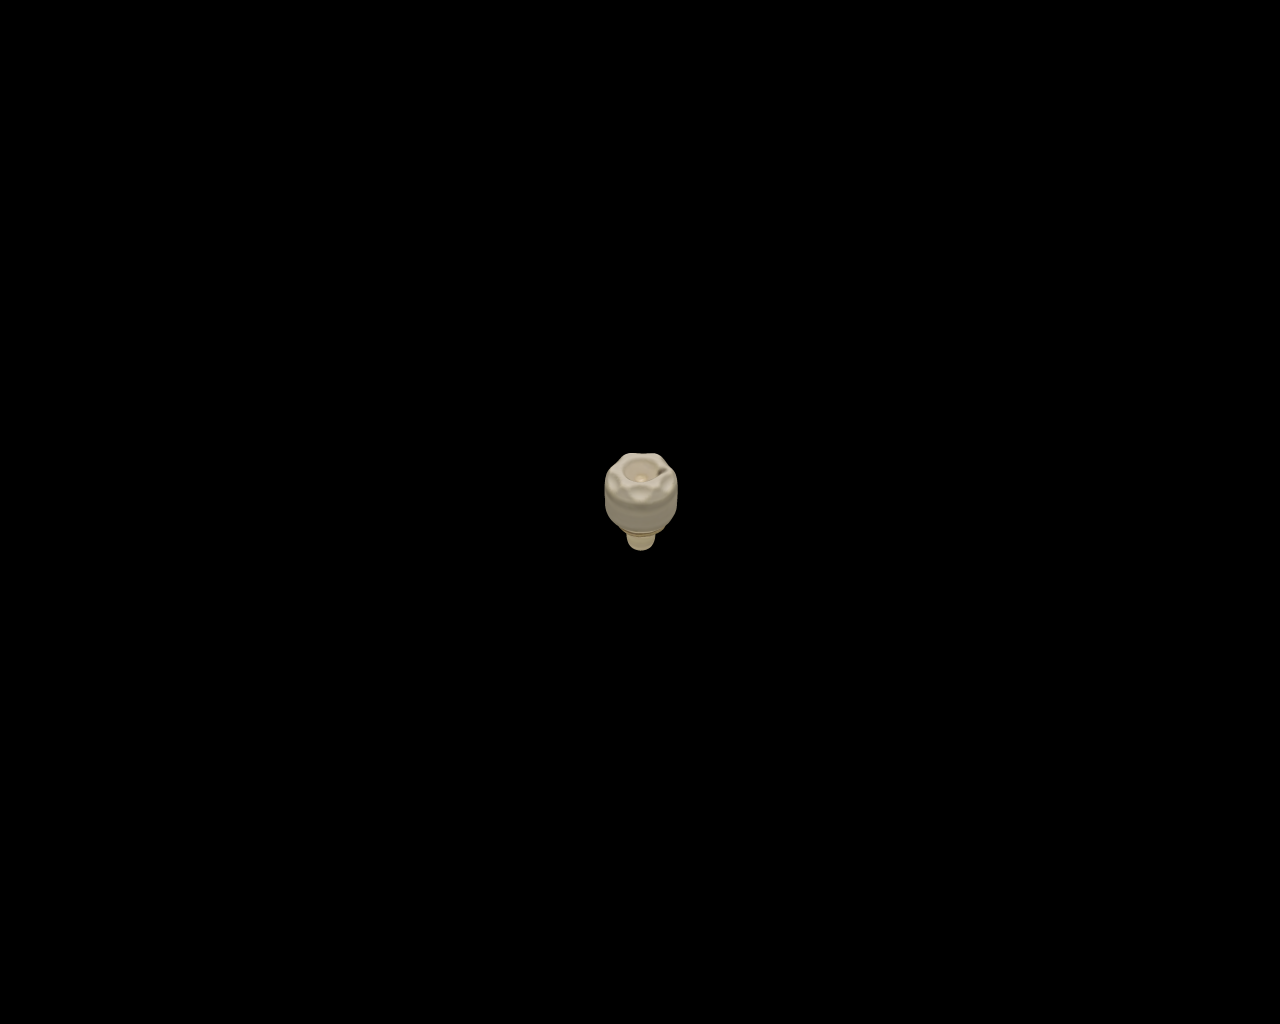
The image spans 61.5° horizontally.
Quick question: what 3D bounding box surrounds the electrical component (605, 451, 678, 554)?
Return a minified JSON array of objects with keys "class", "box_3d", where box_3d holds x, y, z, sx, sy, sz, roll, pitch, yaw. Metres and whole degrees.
[{"class":"electrical component","box_3d":[0.001,-0.003,0.650,0.043,0.062,0.043,0,40,0]}]
